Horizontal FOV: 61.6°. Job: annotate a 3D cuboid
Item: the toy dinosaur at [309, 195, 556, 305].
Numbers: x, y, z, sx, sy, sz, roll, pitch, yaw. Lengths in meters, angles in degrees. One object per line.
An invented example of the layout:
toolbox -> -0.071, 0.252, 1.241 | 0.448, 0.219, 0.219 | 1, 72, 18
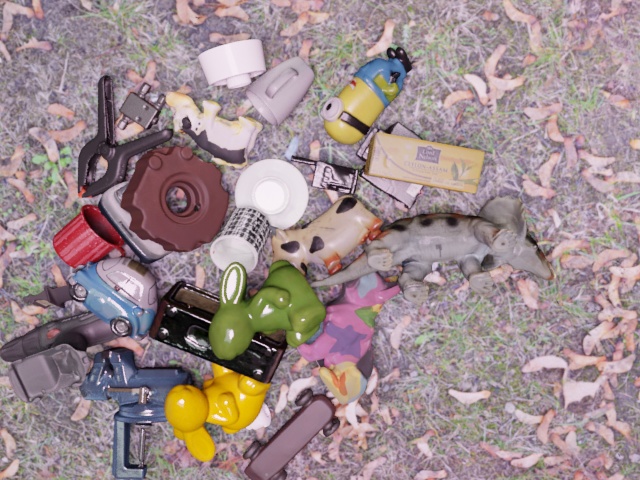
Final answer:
toy dinosaur -> 0.187, 0.009, 0.888 | 0.405, 0.192, 0.131 | -1, 111, 6

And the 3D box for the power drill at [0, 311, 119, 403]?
power drill -> -0.443, 0.189, 0.895 | 0.232, 0.207, 0.086 | -18, 99, -9

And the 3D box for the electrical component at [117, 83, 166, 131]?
electrical component -> -0.313, -0.224, 0.942 | 0.063, 0.021, 0.094 | 36, 95, -3

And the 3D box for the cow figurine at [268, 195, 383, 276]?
cow figurine -> -0.002, -0.003, 0.923 | 0.195, 0.085, 0.127 | -39, 67, -6

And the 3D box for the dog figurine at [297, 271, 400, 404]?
dog figurine -> 0.071, 0.151, 0.935 | 0.219, 0.108, 0.191 | -39, 93, 2

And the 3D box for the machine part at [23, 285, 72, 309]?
machine part -> -0.441, 0.095, 0.955 | 0.139, 0.084, 0.039 | -13, 71, -6

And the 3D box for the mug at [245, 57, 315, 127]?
mug -> -0.061, -0.259, 0.898 | 0.081, 0.109, 0.107 | 44, 81, 2

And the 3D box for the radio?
radio -> -0.167, 0.156, 0.923 | 0.230, 0.131, 0.073 | 22, 99, -1

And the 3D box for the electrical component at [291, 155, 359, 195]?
electrical component -> 0.005, -0.111, 0.923 | 0.119, 0.075, 0.047 | 10, 96, -4

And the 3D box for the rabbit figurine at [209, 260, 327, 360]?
rabbit figurine -> -0.097, 0.107, 0.823 | 0.170, 0.121, 0.159 | -27, 80, -19

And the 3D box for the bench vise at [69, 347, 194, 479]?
bench vise -> -0.336, 0.313, 0.944 | 0.224, 0.129, 0.240 | 1, 84, -8

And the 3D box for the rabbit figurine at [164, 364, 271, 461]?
rabbit figurine -> -0.194, 0.279, 0.909 | 0.122, 0.173, 0.162 | 31, 101, 35

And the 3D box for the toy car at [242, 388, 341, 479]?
toy car -> -0.053, 0.362, 0.982 | 0.089, 0.053, 0.202 | 44, 91, 0

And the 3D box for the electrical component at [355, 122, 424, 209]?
electrical component -> 0.131, -0.135, 0.928 | 0.134, 0.058, 0.115 | 36, 93, -3

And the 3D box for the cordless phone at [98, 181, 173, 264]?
cordless phone -> -0.271, -0.061, 0.937 | 0.184, 0.089, 0.146 | -40, 94, -14

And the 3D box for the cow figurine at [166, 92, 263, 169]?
cow figurine -> -0.193, -0.190, 0.924 | 0.167, 0.068, 0.098 | 22, 102, 0

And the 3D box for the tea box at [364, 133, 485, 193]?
tea box -> 0.161, -0.121, 0.852 | 0.170, 0.098, 0.068 | 9, 97, -2

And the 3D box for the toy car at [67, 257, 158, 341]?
toy car -> -0.329, 0.082, 0.899 | 0.161, 0.109, 0.103 | 43, 96, -13

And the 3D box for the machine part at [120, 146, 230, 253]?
machine part -> -0.234, -0.066, 0.890 | 0.179, 0.056, 0.179 | 0, 90, -41

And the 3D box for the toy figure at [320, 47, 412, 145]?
toy figure -> 0.080, -0.240, 0.907 | 0.180, 0.082, 0.089 | -42, 91, 2
